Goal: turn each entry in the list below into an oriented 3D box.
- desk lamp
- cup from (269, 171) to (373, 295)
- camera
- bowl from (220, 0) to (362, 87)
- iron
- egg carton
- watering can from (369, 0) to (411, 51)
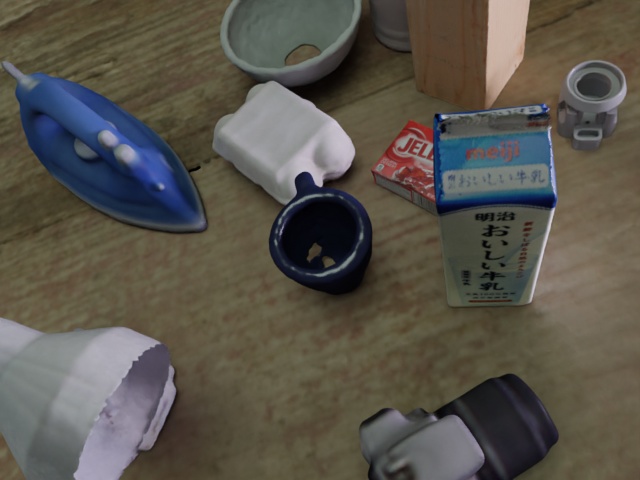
[{"bbox_3d":[-0.202,0.122,0.461,0.202,0.214,0.118,15,69,21],"label":"desk lamp"},{"bbox_3d":[0.005,0.002,0.536,0.091,0.095,0.117,-20,61,4],"label":"cup"},{"bbox_3d":[0.114,0.171,0.422,0.137,0.101,0.143,-31,61,-2],"label":"camera"},{"bbox_3d":[-0.027,-0.239,0.674,0.167,0.075,0.167,-6,63,12],"label":"bowl"},{"bbox_3d":[-0.237,-0.105,0.623,0.257,0.142,0.119,32,76,25],"label":"iron"},{"bbox_3d":[-0.040,-0.102,0.613,0.150,0.069,0.107,37,78,27],"label":"egg carton"},{"bbox_3d":[0.084,-0.306,0.611,0.172,0.194,0.101,-6,63,12],"label":"watering can"}]
